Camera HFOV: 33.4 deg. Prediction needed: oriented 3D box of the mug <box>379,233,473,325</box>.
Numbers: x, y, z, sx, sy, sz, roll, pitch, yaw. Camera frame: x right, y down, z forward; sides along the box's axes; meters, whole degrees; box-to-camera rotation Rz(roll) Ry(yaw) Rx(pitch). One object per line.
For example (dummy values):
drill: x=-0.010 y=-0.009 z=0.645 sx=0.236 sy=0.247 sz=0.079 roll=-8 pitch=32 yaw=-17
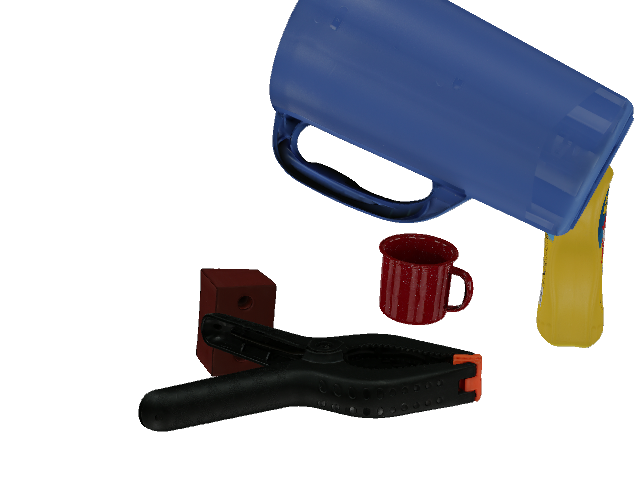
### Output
mug: x=0.123 y=0.049 z=1.251 sx=0.117 sy=0.081 sz=0.093 roll=14 pitch=25 yaw=22

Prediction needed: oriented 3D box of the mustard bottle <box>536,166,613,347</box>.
mustard bottle: x=0.220 y=-0.011 z=0.922 sx=0.058 sy=0.192 sz=0.096 roll=3 pitch=18 yaw=13

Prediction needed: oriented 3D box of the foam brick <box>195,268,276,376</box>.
foam brick: x=-0.071 y=0.066 z=0.884 sx=0.052 sy=0.078 sz=0.051 roll=-1 pitch=13 yaw=-21

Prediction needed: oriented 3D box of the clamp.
clamp: x=-0.002 y=0.082 z=0.701 sx=0.210 sy=0.036 sz=0.164 roll=-1 pitch=16 yaw=1

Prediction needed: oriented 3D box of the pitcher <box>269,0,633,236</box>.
pitcher: x=0.089 y=-0.093 z=0.774 sx=0.243 sy=0.149 sz=0.144 roll=29 pitch=51 yaw=13
